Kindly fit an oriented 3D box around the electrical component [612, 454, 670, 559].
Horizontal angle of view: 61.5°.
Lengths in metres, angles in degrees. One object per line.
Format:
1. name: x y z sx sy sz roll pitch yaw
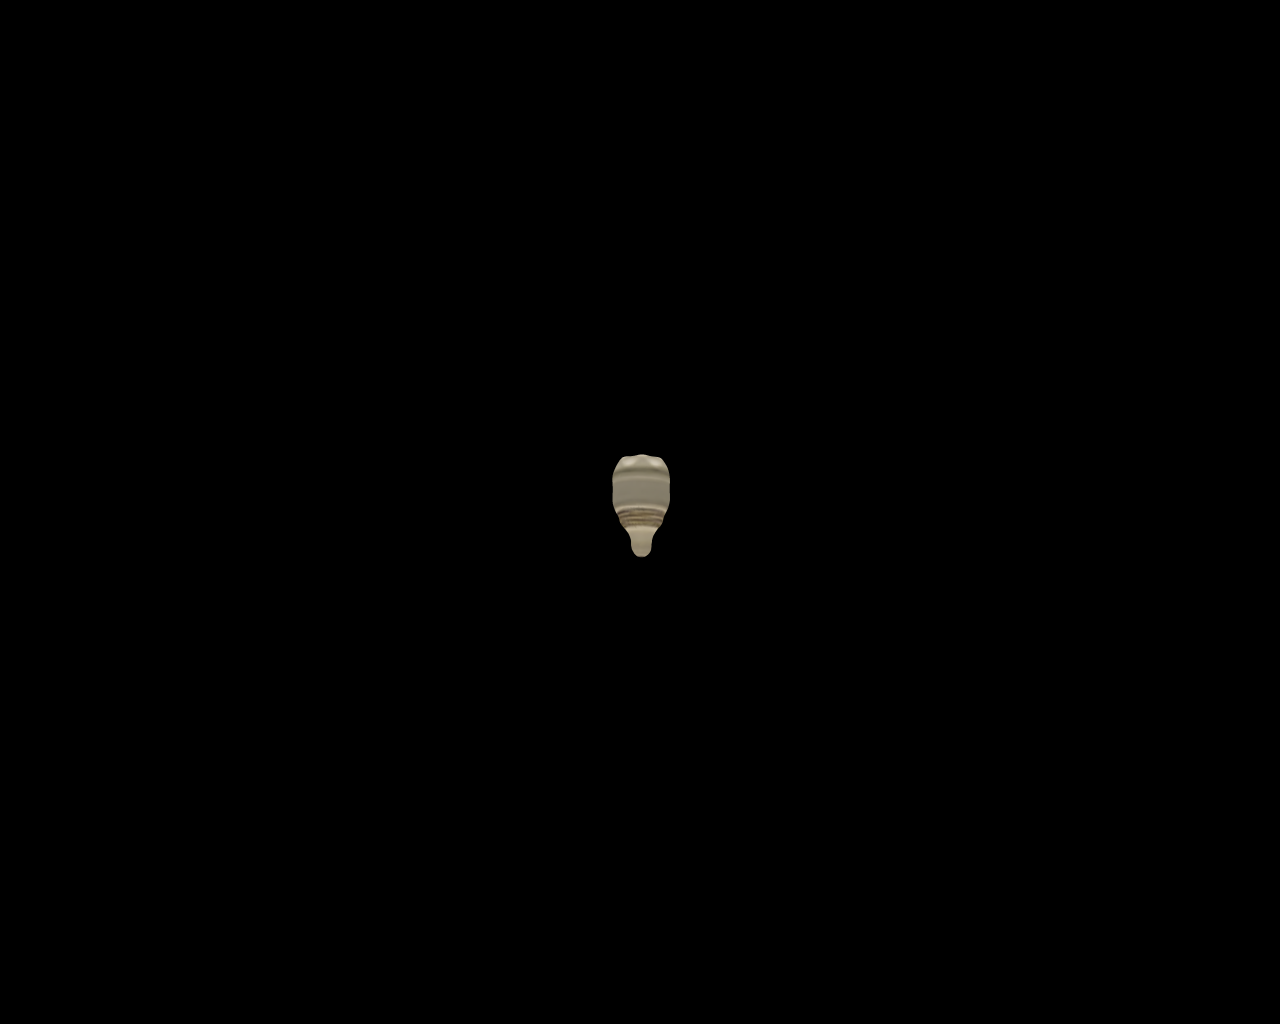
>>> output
1. electrical component: 0.001 -0.003 0.650 0.035 0.061 0.035 0 -11 0
